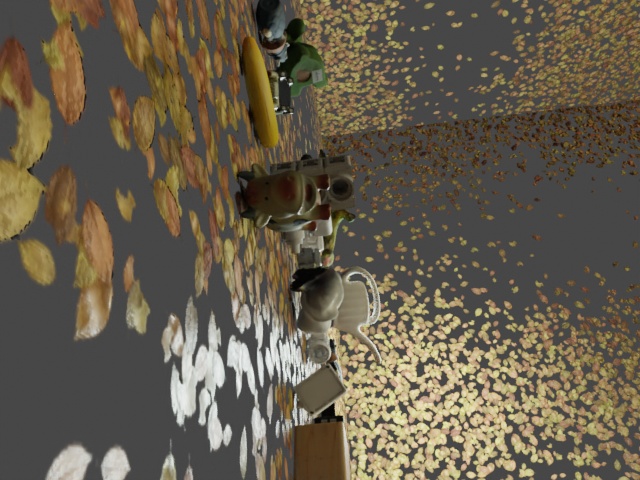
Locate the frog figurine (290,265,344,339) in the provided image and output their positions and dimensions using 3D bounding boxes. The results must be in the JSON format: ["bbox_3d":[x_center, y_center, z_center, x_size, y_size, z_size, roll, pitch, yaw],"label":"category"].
[{"bbox_3d":[0.002,0.140,1.097,0.138,0.123,0.157,-145,-146,-69],"label":"frog figurine"}]

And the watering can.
[{"bbox_3d":[0.110,0.269,1.808,0.103,0.225,0.350,145,-60,-73],"label":"watering can"}]

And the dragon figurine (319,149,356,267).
[{"bbox_3d":[0.005,-0.084,1.679,0.420,0.122,0.237,-99,-154,-43],"label":"dragon figurine"}]
